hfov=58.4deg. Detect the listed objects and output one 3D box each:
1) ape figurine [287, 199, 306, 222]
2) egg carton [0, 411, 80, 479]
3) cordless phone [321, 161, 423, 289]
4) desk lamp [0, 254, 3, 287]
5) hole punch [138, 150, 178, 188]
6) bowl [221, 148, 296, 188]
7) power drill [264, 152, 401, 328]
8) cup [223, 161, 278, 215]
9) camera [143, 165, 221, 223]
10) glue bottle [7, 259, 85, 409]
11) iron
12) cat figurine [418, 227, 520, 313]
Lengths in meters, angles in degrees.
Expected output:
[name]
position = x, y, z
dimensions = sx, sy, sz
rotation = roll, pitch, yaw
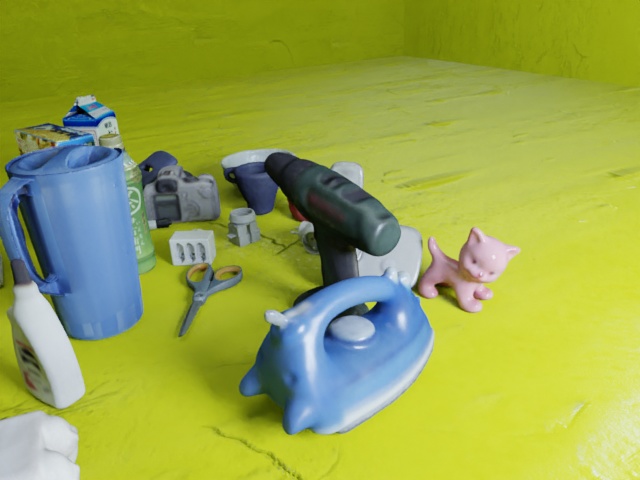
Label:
[ape figurine]
position = -0.026, -0.086, 1.096
dimensions = 0.077, 0.092, 0.076
rotation = 5, 25, 16
[egg carton]
position = -0.286, 0.211, 0.492
dimensions = 0.150, 0.069, 0.107
rotation = -12, 26, -20
[cordless phone]
position = 0.074, -0.019, 0.825
dimensions = 0.147, 0.185, 0.094
rotation = 3, 25, 12
[desk lamp]
position = -0.583, -0.046, 0.914
dimensions = 0.118, 0.214, 0.202
rotation = -15, 27, -26
[hole punch]
position = -0.364, -0.139, 1.248
dimensions = 0.101, 0.091, 0.108
rotation = -21, 30, -35
[bowl]
position = -0.130, -0.144, 1.255
dimensions = 0.167, 0.075, 0.167
rotation = -2, 24, 1
[power drill]
position = 0.007, 0.003, 0.755
dimensions = 0.076, 0.208, 0.228
rotation = -23, 31, -37
[cup]
position = -0.134, -0.099, 1.132
dimensions = 0.117, 0.095, 0.092
rotation = 4, 25, 15
[camera]
position = -0.272, -0.103, 1.147
dimensions = 0.143, 0.101, 0.136
rotation = -3, 24, -1
[glue bottle]
position = -0.306, 0.098, 0.618
dimensions = 0.077, 0.173, 0.037
rotation = 12, 28, 29
[iron]
position = 0.039, 0.097, 0.625
dimensions = 0.259, 0.141, 0.118
rotation = -22, 31, -36
[cat figurine]
position = 0.202, 0.030, 0.785
dimensions = 0.127, 0.118, 0.067
rotation = 16, 30, 35
